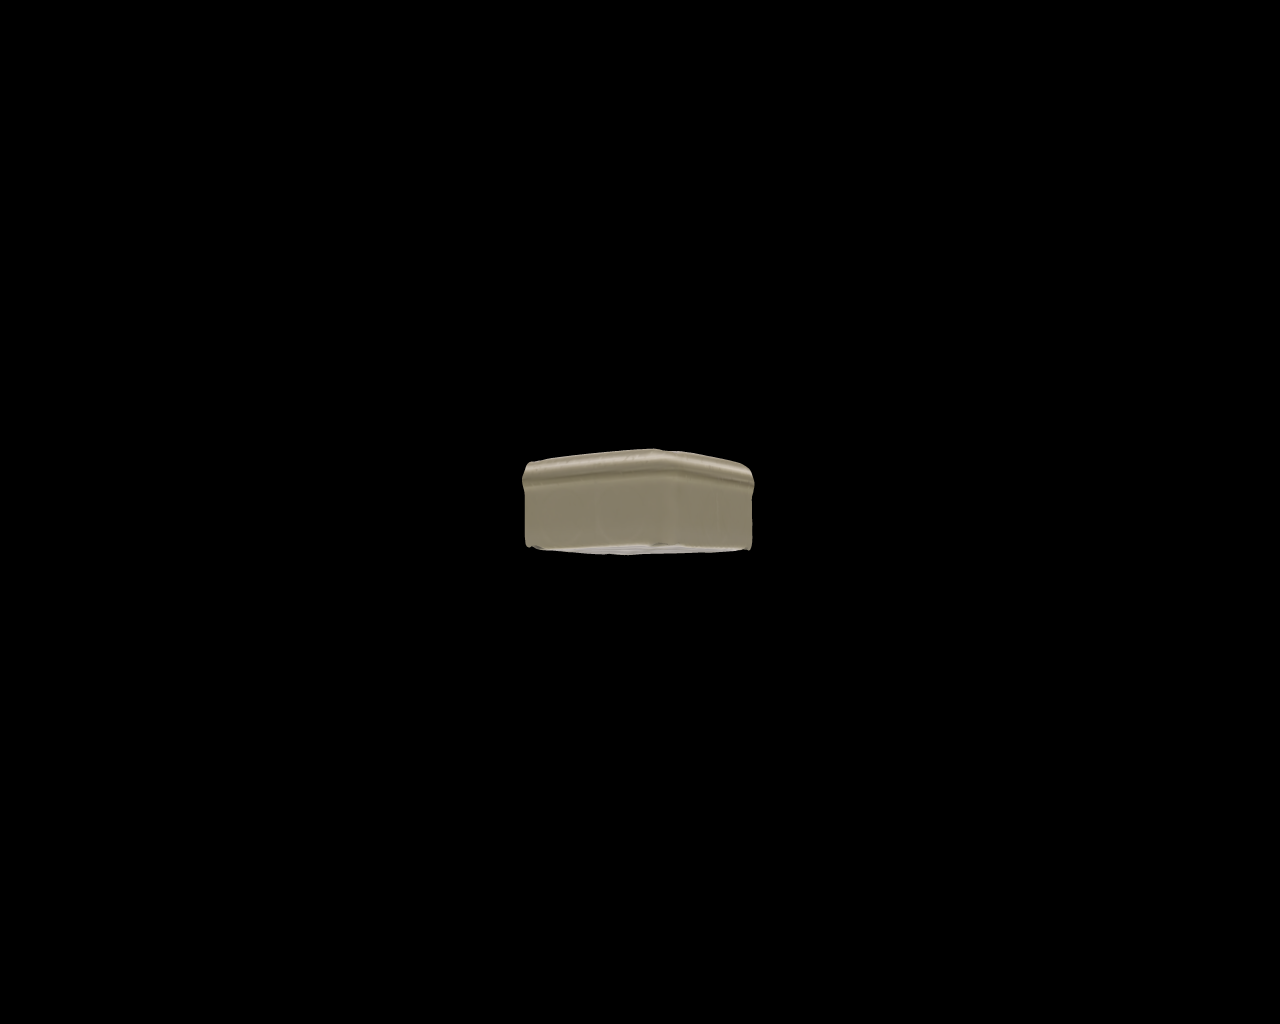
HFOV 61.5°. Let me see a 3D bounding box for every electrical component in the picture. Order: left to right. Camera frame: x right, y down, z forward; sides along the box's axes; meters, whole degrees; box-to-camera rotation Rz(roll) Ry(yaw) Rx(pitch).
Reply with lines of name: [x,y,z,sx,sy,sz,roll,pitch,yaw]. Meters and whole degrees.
electrical component: [0.001,-0.003,0.650,0.109,0.056,0.109,-3,-5,32]
